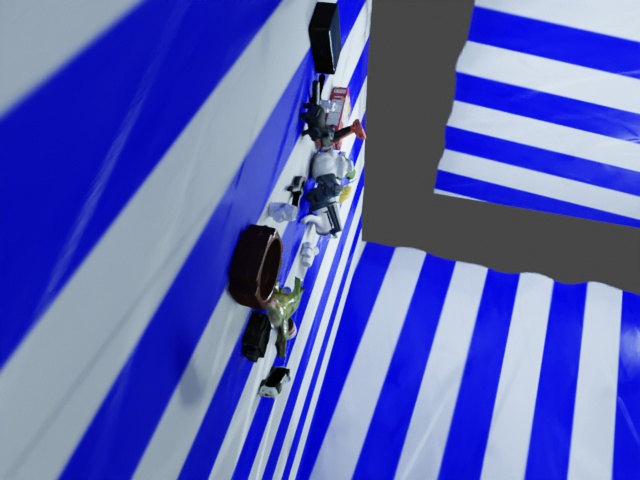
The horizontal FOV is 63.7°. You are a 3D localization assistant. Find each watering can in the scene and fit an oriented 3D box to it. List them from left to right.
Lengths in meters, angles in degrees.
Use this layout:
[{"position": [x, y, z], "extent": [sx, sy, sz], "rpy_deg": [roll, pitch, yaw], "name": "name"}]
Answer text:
[{"position": [0.006, -0.107, 2.125], "extent": [0.355, 0.104, 0.219], "rpy_deg": [-54, 148, -43], "name": "watering can"}]

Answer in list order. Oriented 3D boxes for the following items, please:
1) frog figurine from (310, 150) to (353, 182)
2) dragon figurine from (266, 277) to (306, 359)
[{"position": [0.045, -0.275, 1.985], "extent": [0.122, 0.160, 0.138], "rpy_deg": [35, 67, -76], "name": "frog figurine"}, {"position": [-0.120, 0.259, 1.654], "extent": [0.401, 0.122, 0.248], "rpy_deg": [81, 15, -60], "name": "dragon figurine"}]
